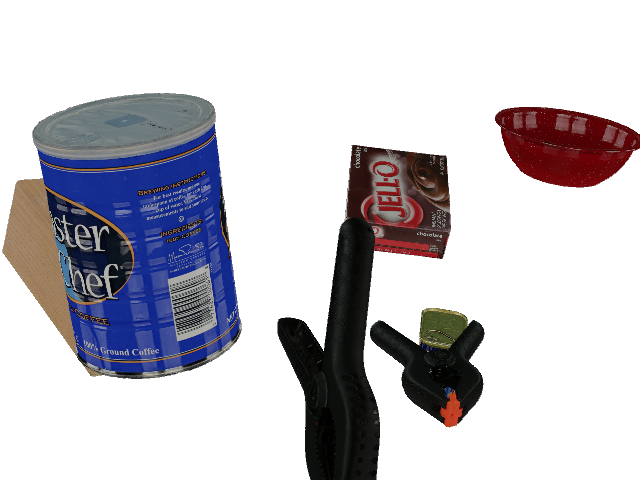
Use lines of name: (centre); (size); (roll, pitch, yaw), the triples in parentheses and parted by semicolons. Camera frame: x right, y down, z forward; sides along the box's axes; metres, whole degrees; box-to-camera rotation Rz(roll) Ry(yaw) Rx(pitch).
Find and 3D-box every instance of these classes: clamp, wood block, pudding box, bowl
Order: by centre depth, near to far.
clamp: (0.013, 0.099, 0.750); (0.036, 0.210, 0.165); (5, -40, -19)
pudding box: (0.068, -0.036, 0.954); (0.090, 0.039, 0.113); (7, 39, -2)
wood block: (-0.223, 0.029, 1.044); (0.090, 0.091, 0.206); (-5, 36, -41)
clamp: (0.127, 0.125, 1.071); (0.120, 0.039, 0.171); (-9, 29, -9)
bowl: (0.268, -0.100, 1.175); (0.162, 0.055, 0.162); (6, 23, -3)

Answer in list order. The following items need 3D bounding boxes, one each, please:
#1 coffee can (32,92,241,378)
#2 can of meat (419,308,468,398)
coffee can: (-0.104, -0.005, 0.627); (0.103, 0.140, 0.103); (-5, 23, 2)
can of meat: (0.144, 0.142, 1.298); (0.057, 0.084, 0.102); (9, 21, 5)
